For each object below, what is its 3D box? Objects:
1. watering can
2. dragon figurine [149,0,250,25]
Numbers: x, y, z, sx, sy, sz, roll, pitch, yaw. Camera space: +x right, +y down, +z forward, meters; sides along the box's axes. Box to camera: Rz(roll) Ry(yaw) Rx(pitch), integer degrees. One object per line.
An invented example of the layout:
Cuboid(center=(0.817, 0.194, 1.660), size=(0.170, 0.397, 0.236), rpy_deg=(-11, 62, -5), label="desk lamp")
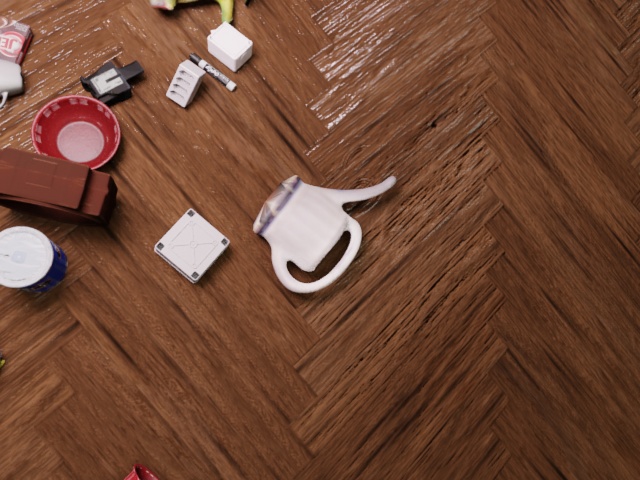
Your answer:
Cuboid(center=(0.003, -0.056, 1.113), size=(0.224, 0.103, 0.352), rpy_deg=(37, 72, -5), label="watering can")
Cuboid(center=(-0.249, -0.641, 1.176), size=(0.243, 0.120, 0.418), rpy_deg=(26, 64, -1), label="dragon figurine")
